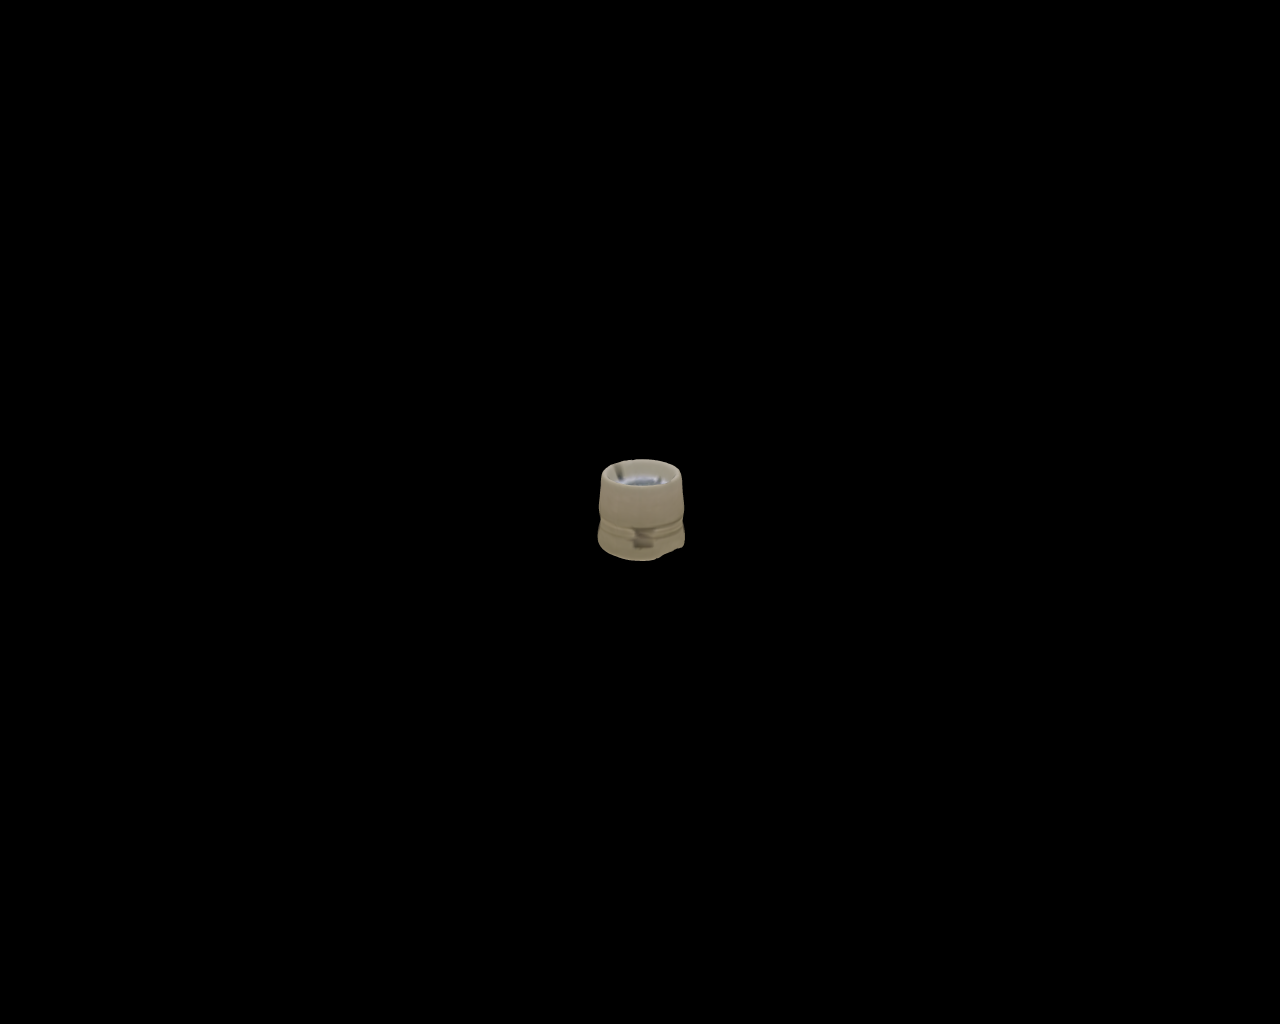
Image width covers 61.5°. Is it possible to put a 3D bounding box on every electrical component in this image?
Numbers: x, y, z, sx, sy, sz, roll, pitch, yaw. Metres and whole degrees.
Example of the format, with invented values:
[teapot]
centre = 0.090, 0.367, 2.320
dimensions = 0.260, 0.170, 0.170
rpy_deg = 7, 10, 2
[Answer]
[electrical component]
centre = 0.001, -0.003, 0.650
dimensions = 0.055, 0.047, 0.055
rpy_deg = 0, 22, 0
